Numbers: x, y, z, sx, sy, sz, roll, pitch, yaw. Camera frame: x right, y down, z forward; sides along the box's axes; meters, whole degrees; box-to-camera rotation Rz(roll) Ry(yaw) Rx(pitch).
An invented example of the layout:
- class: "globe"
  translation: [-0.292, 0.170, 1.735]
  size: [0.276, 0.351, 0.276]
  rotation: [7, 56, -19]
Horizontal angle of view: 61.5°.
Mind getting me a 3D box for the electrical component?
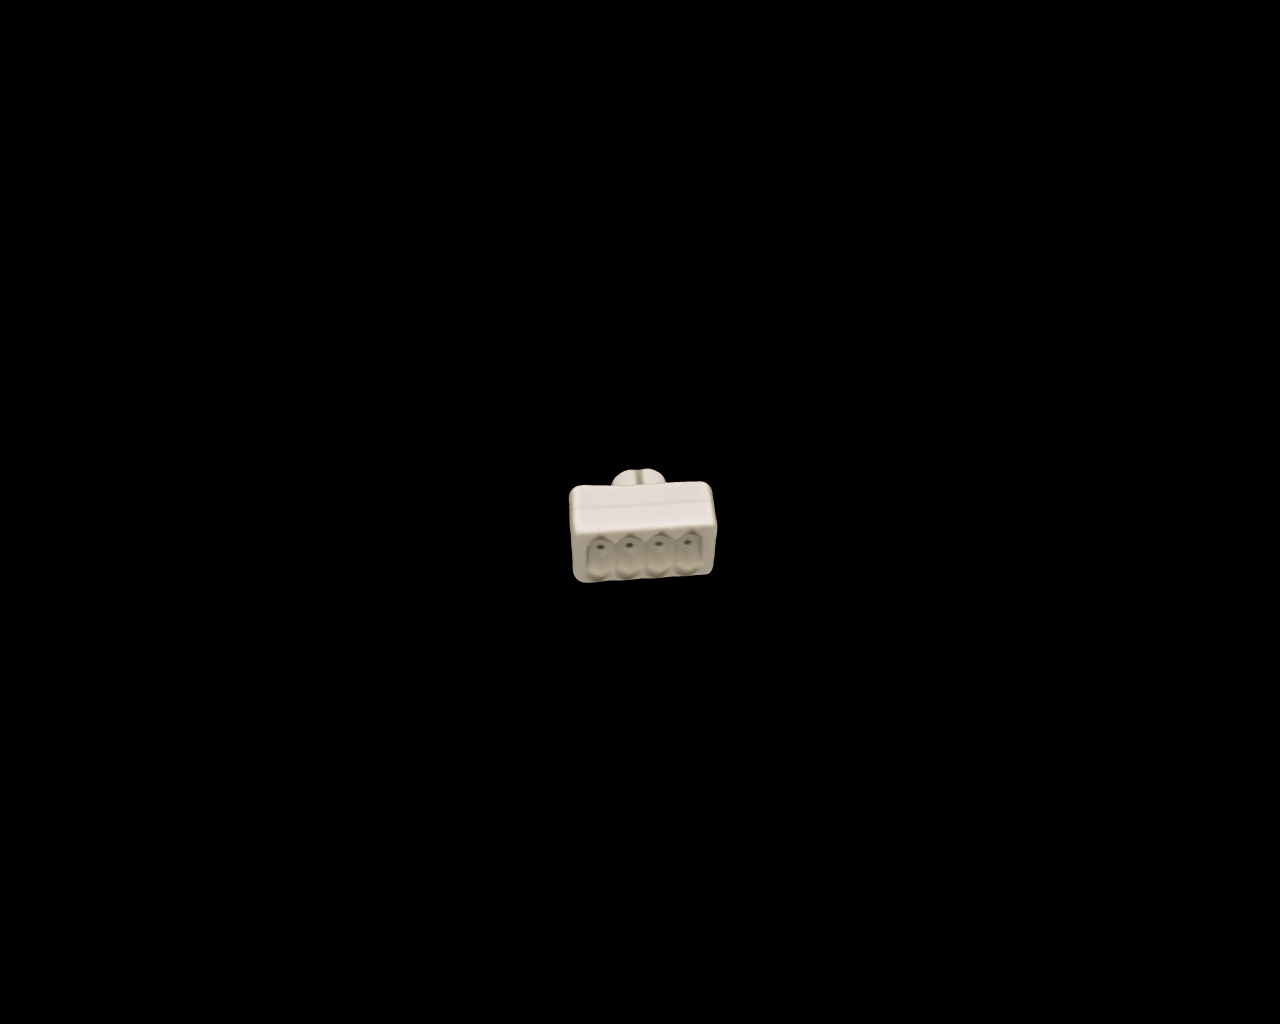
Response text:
- class: "electrical component"
  translation: [0.001, -0.003, 0.650]
  size: [0.083, 0.076, 0.047]
  rotation: [-2, -40, -2]
